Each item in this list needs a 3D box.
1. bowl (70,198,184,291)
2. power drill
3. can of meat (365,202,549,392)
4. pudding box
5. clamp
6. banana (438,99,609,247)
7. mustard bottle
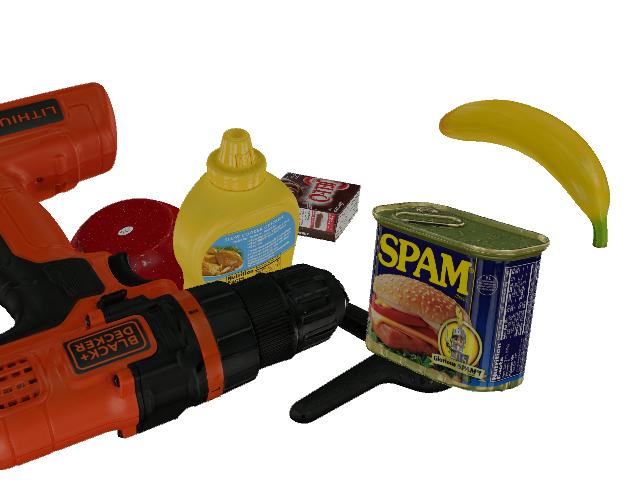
[{"bbox_3d":[-0.178,0.009,1.013,0.162,0.055,0.162,-6,41,5],"label":"bowl"},{"bbox_3d":[-0.102,0.005,0.515,0.184,0.188,0.057,-18,-37,-24],"label":"power drill"},{"bbox_3d":[0.073,0.031,0.604,0.057,0.084,0.102,-9,20,-41],"label":"can of meat"},{"bbox_3d":[-0.010,-0.039,1.206,0.090,0.039,0.113,10,24,12],"label":"pudding box"},{"bbox_3d":[0.066,0.113,1.026,0.210,0.164,0.036,5,-43,4],"label":"clamp"},{"bbox_3d":[0.169,-0.074,0.867,0.037,0.070,0.198,5,30,-43],"label":"banana"},{"bbox_3d":[-0.060,0.004,0.773,0.096,0.192,0.058,-22,44,-28],"label":"mustard bottle"}]
